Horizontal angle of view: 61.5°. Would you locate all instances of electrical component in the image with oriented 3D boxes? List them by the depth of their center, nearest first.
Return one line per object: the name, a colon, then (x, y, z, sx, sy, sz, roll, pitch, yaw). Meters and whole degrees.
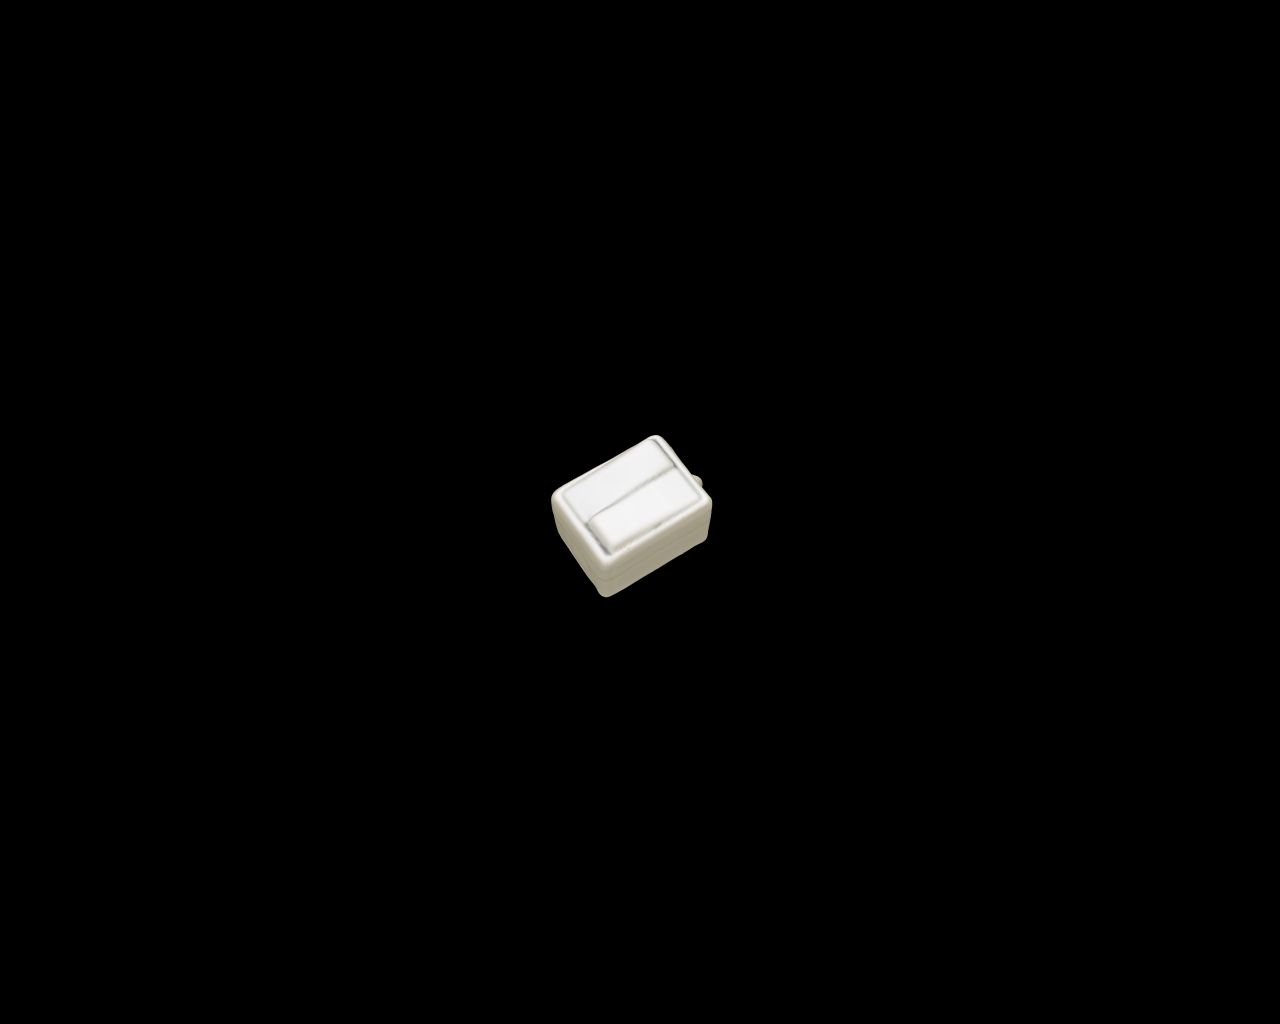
electrical component: (0.001, -0.003, 0.650, 0.096, 0.062, 0.061, -30, -23, -14)
